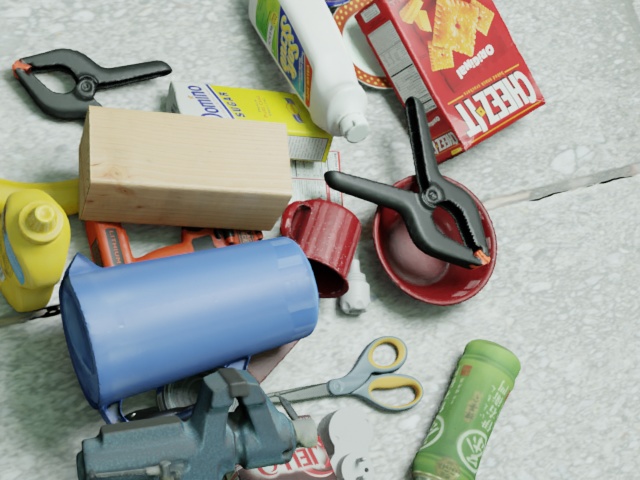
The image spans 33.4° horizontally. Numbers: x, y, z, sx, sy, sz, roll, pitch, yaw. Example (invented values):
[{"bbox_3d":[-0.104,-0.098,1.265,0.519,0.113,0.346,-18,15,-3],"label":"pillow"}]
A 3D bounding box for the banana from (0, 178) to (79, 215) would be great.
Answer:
[{"bbox_3d":[-0.305,-0.055,1.127,0.197,0.037,0.069,9,71,-18],"label":"banana"}]

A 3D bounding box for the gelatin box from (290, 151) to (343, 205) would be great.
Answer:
[{"bbox_3d":[-0.019,-0.068,1.247,0.089,0.030,0.073,2,71,-20],"label":"gelatin box"}]

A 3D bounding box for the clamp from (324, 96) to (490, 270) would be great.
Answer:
[{"bbox_3d":[0.124,-0.056,1.230,0.210,0.036,0.164,43,64,-7],"label":"clamp"}]

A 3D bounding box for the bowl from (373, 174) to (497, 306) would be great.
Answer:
[{"bbox_3d":[0.127,0.005,1.265,0.162,0.055,0.162,6,71,-19],"label":"bowl"}]

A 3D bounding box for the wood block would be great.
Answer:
[{"bbox_3d":[-0.141,-0.071,1.109,0.205,0.090,0.091,3,64,-19],"label":"wood block"}]

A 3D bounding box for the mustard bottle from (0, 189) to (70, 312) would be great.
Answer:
[{"bbox_3d":[-0.279,0.003,1.032,0.058,0.192,0.096,-10,77,-24],"label":"mustard bottle"}]

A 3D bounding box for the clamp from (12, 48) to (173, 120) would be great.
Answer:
[{"bbox_3d":[-0.250,-0.172,1.182,0.171,0.039,0.120,27,70,-11],"label":"clamp"}]

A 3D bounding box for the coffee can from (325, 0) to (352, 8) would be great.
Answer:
[{"bbox_3d":[0.017,-0.364,1.282,0.102,0.140,0.103,5,62,-10],"label":"coffee can"}]

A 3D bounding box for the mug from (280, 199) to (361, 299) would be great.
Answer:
[{"bbox_3d":[-0.008,0.001,1.189,0.117,0.093,0.081,46,51,-41],"label":"mug"}]

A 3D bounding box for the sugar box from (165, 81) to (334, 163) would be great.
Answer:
[{"bbox_3d":[-0.081,-0.135,1.213,0.176,0.048,0.093,5,35,-22],"label":"sugar box"}]

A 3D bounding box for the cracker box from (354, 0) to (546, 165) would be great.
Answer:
[{"bbox_3d":[0.165,-0.225,1.323,0.163,0.072,0.214,-31,93,-32],"label":"cracker box"}]

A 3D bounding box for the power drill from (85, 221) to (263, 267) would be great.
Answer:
[{"bbox_3d":[-0.155,-0.010,1.160,0.187,0.057,0.184,-9,73,-23],"label":"power drill"}]

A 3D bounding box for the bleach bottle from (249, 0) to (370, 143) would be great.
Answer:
[{"bbox_3d":[-0.005,-0.210,1.206,0.068,0.103,0.251,-9,51,-25],"label":"bleach bottle"}]

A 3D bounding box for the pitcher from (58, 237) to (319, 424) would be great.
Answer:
[{"bbox_3d":[-0.126,0.083,1.057,0.242,0.149,0.145,-13,41,-23],"label":"pitcher"}]

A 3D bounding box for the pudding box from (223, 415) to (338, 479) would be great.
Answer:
[{"bbox_3d":[-0.047,0.232,1.110,0.113,0.039,0.090,-2,46,-29],"label":"pudding box"}]

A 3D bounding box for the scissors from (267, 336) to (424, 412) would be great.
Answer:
[{"bbox_3d":[0.024,0.148,1.202,0.201,0.016,0.096,10,69,-18],"label":"scissors"}]

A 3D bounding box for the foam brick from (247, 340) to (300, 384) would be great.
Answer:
[{"bbox_3d":[-0.066,0.116,1.157,0.051,0.053,0.078,45,65,-3],"label":"foam brick"}]

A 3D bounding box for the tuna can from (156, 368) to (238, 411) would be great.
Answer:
[{"bbox_3d":[-0.128,0.164,1.128,0.086,0.034,0.086,6,71,-19],"label":"tuna can"}]
